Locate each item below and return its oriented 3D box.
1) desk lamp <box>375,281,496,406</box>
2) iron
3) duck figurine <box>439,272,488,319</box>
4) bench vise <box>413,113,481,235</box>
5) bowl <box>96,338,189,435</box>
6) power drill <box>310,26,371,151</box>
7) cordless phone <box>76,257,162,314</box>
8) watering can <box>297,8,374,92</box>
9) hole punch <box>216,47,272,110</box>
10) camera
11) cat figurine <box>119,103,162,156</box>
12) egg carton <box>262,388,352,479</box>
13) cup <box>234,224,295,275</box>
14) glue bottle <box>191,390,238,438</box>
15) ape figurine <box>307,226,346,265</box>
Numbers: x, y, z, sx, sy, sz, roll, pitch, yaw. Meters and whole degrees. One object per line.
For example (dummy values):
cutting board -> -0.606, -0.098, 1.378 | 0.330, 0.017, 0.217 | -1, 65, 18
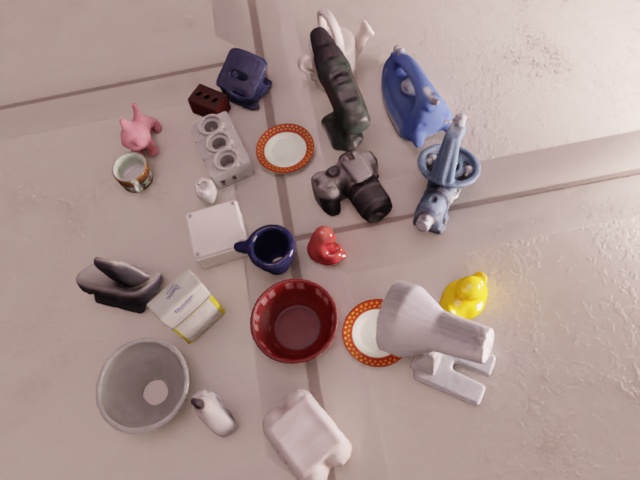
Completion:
desk lamp -> 0.196, 0.168, 0.944 | 0.203, 0.214, 0.118 | 21, 69, 15
iron -> 0.193, -0.331, 1.219 | 0.118, 0.141, 0.258 | -23, 65, -5
duck figurine -> 0.264, 0.099, 1.041 | 0.105, 0.086, 0.077 | -40, 67, -13
bench vise -> 0.241, -0.118, 1.071 | 0.121, 0.220, 0.207 | 4, 65, 8
bowl -> -0.306, 0.264, 1.024 | 0.167, 0.075, 0.167 | -2, 65, 5
power drill -> 0.038, -0.290, 1.177 | 0.075, 0.208, 0.229 | -22, 65, -5
cordless phone -> -0.393, 0.060, 1.067 | 0.147, 0.185, 0.094 | 8, 66, 9
watering can -> 0.033, -0.425, 1.249 | 0.100, 0.194, 0.173 | 39, 74, 21
hole punch -> -0.173, -0.365, 1.298 | 0.108, 0.091, 0.101 | 26, 70, 16
camera -> 0.071, -0.099, 1.144 | 0.143, 0.101, 0.136 | -29, 65, -8
cat figurine -> -0.397, -0.238, 1.245 | 0.067, 0.118, 0.128 | -7, 64, 3
egg carton -> -0.025, 0.334, 0.967 | 0.107, 0.069, 0.150 | -39, 67, -13
cup -> -0.101, 0.029, 1.104 | 0.117, 0.095, 0.091 | 1, 65, 6
glue bottle -> -0.184, 0.281, 0.950 | 0.037, 0.173, 0.078 | -35, 66, -11
ape figurine -> 0.010, 0.004, 1.106 | 0.076, 0.092, 0.078 | -5, 64, 3
